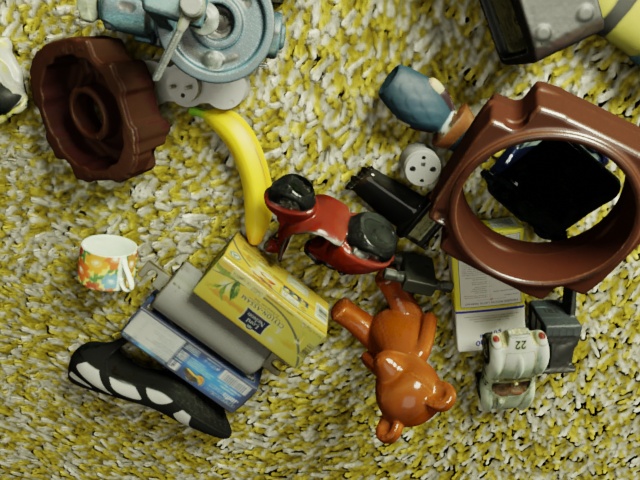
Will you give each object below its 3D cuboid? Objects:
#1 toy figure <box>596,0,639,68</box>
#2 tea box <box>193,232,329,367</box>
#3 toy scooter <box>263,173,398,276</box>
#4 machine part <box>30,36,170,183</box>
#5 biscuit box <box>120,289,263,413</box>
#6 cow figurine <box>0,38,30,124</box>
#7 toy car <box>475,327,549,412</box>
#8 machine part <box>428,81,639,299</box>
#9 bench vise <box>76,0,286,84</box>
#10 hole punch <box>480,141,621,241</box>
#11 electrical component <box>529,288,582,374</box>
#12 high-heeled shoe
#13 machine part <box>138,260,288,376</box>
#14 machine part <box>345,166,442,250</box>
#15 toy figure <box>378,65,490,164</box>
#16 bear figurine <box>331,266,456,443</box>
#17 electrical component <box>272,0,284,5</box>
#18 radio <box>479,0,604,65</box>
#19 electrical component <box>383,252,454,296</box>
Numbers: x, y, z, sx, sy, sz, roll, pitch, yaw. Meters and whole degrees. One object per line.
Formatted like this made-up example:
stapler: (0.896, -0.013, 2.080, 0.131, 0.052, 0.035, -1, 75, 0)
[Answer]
toy figure: (0.357, -0.229, 0.577, 0.180, 0.082, 0.089, 41, 106, -14)
tea box: (-0.073, 0.077, 0.714, 0.169, 0.098, 0.068, 39, 107, -9)
toy scooter: (-0.001, -0.002, 0.684, 0.184, 0.075, 0.135, 28, 137, -15)
machine part: (-0.260, -0.152, 0.632, 0.180, 0.056, 0.179, 14, 120, 25)
biscuit box: (-0.179, 0.160, 0.771, 0.202, 0.063, 0.059, 39, 108, -11)
cow figurine: (-0.447, -0.181, 0.660, 0.167, 0.068, 0.098, -13, 116, 10)
toy car: (0.253, 0.176, 0.716, 0.074, 0.056, 0.201, -6, 141, 6)
machine part: (0.234, -0.045, 0.571, 0.201, 0.087, 0.201, 27, 128, 1)
bench vise: (-0.140, -0.227, 0.531, 0.223, 0.241, 0.128, 18, 105, -13)
hole punch: (0.276, -0.080, 0.646, 0.142, 0.092, 0.116, 36, 131, -12)
electrical component: (0.311, 0.109, 0.712, 0.048, 0.075, 0.119, -4, 115, 4)
high-heeled shoe: (-0.258, 0.237, 0.800, 0.145, 0.086, 0.248, -38, 99, 19)
machine part: (-0.142, 0.108, 0.742, 0.243, 0.079, 0.079, 40, 108, -10)
machine part: (0.100, -0.047, 0.688, 0.139, 0.039, 0.084, 30, 119, -9)
toy figure: (0.143, -0.145, 0.635, 0.154, 0.064, 0.058, 33, 72, -13)
bear figurine: (0.088, 0.141, 0.675, 0.120, 0.196, 0.132, -37, 103, 19)
electrical component: (-0.069, -0.304, 0.596, 0.102, 0.045, 0.078, 12, 110, 0)
radio: (0.195, -0.294, 0.535, 0.073, 0.131, 0.229, -25, 108, 11)
electrical component: (0.127, 0.042, 0.701, 0.094, 0.063, 0.021, 12, 127, -3)
